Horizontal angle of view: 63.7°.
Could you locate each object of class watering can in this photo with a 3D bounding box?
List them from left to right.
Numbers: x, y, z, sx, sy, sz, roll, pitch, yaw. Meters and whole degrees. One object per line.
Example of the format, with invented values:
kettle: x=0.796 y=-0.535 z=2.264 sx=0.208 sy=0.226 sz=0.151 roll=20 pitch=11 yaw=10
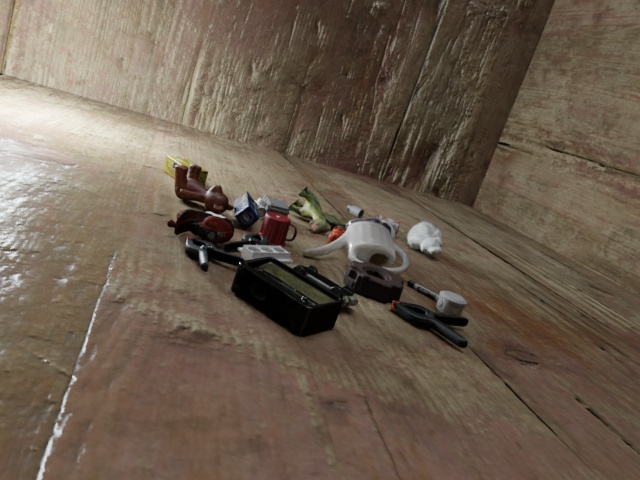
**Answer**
watering can: x=0.119 y=0.015 z=1.634 sx=0.347 sy=0.101 sz=0.230 roll=12 pitch=37 yaw=-9

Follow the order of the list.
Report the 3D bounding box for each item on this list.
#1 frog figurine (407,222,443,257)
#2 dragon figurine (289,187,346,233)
frog figurine: x=0.425 y=0.001 z=2.073 sx=0.137 sy=0.121 sz=0.162 roll=-13 pitch=23 yaw=7
dragon figurine: x=0.006 y=-0.102 z=2.029 sx=0.243 sy=0.121 sz=0.415 roll=37 pitch=18 yaw=2
